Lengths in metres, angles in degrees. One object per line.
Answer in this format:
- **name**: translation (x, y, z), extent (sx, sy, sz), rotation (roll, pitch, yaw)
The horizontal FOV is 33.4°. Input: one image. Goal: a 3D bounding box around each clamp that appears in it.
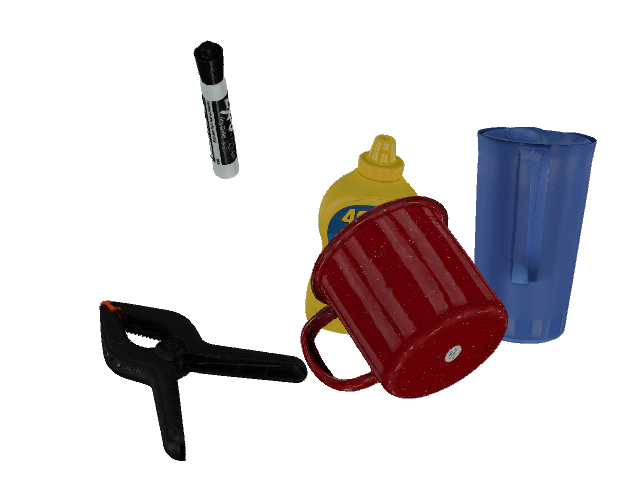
- **clamp**: translation (-0.127, 0.110, 1.000), extent (0.164, 0.036, 0.210), rotation (-22, 41, -36)

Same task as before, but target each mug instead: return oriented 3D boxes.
- **mug**: translation (0.043, 0.042, 0.610), extent (0.117, 0.081, 0.093), rotation (-33, -32, 0)

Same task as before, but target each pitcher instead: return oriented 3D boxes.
- **pitcher**: translation (0.237, -0.007, 1.229), extent (0.149, 0.243, 0.145), rotation (-6, 16, -32)

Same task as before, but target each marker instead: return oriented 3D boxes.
- **marker**: translation (-0.070, -0.088, 0.730), extent (0.020, 0.020, 0.121), rotation (0, -38, 3)

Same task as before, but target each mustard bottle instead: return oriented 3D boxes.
- **mustard bottle**: translation (0.044, -0.006, 0.978), extent (0.096, 0.192, 0.058), rotation (7, 27, -4)
